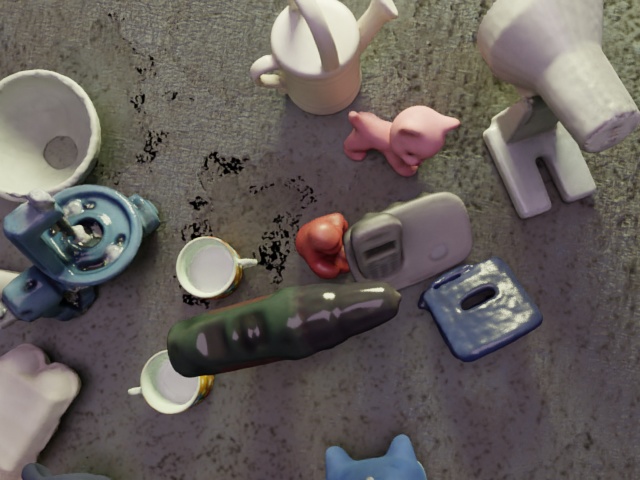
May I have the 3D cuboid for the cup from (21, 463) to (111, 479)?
[{"bbox_3d":[-0.279,0.294,0.649,0.092,0.095,0.117,-44,81,-2],"label":"cup"}]

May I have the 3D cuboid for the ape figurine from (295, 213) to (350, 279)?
[{"bbox_3d":[0.006,0.002,0.669,0.076,0.092,0.078,28,85,8],"label":"ape figurine"}]

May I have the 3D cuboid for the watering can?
[{"bbox_3d":[0.001,-0.229,0.651,0.101,0.194,0.173,43,87,9],"label":"watering can"}]

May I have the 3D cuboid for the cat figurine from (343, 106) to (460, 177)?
[{"bbox_3d":[0.091,-0.125,0.668,0.127,0.118,0.067,17,84,7],"label":"cat figurine"}]

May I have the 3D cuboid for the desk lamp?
[{"bbox_3d":[0.249,-0.149,0.610,0.118,0.213,0.203,-22,81,2],"label":"desk lamp"}]

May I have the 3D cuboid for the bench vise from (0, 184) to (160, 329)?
[{"bbox_3d":[-0.282,0.023,0.625,0.121,0.220,0.207,28,85,8],"label":"bench vise"}]

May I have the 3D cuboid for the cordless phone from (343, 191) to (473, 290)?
[{"bbox_3d":[0.096,-0.004,0.616,0.147,0.185,0.094,-25,80,1],"label":"cordless phone"}]

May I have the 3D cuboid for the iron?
[{"bbox_3d":[0.072,0.347,0.590,0.118,0.141,0.258,-12,81,3],"label":"iron"}]

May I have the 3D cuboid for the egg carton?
[{"bbox_3d":[-0.358,0.204,0.681,0.107,0.069,0.150,27,85,8],"label":"egg carton"}]

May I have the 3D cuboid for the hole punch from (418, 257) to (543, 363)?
[{"bbox_3d":[0.176,0.077,0.646,0.108,0.091,0.101,-28,81,0],"label":"hole punch"}]

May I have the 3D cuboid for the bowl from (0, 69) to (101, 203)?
[{"bbox_3d":[-0.346,-0.123,0.724,0.167,0.075,0.167,-1,82,5],"label":"bowl"}]

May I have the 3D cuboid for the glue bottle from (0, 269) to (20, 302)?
[{"bbox_3d":[-0.401,0.047,0.655,0.078,0.173,0.037,11,83,6],"label":"glue bottle"}]

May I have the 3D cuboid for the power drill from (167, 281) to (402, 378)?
[{"bbox_3d":[-0.031,0.089,0.601,0.229,0.208,0.075,-15,81,3],"label":"power drill"}]
